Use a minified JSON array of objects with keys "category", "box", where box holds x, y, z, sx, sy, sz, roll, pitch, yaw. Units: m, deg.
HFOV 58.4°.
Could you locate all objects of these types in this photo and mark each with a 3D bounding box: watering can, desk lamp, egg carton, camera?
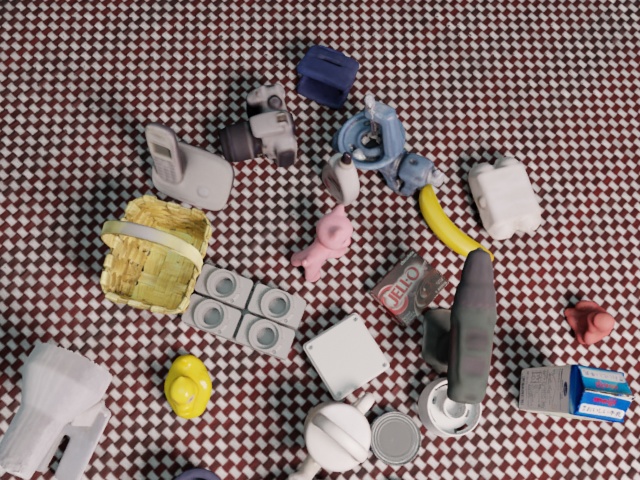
[{"category":"watering can","box":[0.024,0.307,0.873,0.101,0.194,0.173,20,75,2]},{"category":"desk lamp","box":[-0.388,0.263,0.850,0.118,0.213,0.203,20,75,2]},{"category":"egg carton","box":[0.337,-0.077,1.054,0.107,0.069,0.150,-16,77,-7]},{"category":"camera","box":[-0.117,-0.204,1.043,0.137,0.101,0.143,-14,77,-7]}]

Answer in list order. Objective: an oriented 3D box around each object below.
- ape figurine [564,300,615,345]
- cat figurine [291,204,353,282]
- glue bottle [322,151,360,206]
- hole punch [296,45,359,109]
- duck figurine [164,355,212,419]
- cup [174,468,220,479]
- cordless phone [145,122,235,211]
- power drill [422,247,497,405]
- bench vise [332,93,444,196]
[{"category":"ape figurine","box":[0.476,0.143,0.994,0.076,0.092,0.078,19,75,2]},{"category":"cat figurine","box":[0.009,0.004,0.989,0.067,0.118,0.128,42,77,8]},{"category":"glue bottle","box":[0.039,-0.116,0.993,0.037,0.173,0.078,-40,81,-12]},{"category":"hole punch","box":[0.013,-0.321,1.086,0.108,0.091,0.101,22,76,3]},{"category":"duck figurine","box":[-0.219,0.239,0.932,0.077,0.086,0.104,-5,76,-4]},{"category":"cup","box":[-0.192,0.409,0.885,0.091,0.095,0.118,27,76,4]},{"category":"cordless phone","box":[-0.223,-0.129,0.974,0.147,0.185,0.094,17,75,1]},{"category":"power drill","box":[0.224,0.144,0.919,0.075,0.208,0.230,5,75,-2]},{"category":"bench vise","box":[0.126,-0.173,0.988,0.207,0.220,0.121,13,75,0]}]
